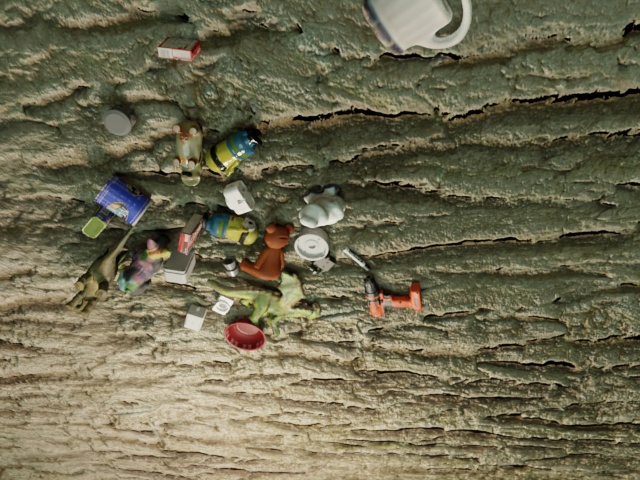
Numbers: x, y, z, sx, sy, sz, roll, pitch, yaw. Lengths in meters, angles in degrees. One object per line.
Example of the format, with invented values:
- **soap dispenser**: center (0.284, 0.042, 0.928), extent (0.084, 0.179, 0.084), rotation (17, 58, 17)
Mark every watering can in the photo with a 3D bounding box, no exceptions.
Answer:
- **watering can**: center (0.188, -0.559, 1.143), extent (0.222, 0.106, 0.343), rotation (-28, 120, 28)

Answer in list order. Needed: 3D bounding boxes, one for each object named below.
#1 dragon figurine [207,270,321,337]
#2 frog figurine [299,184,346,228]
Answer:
- **dragon figurine**: center (-0.166, 0.188, 1.804), extent (0.406, 0.125, 0.240), rotation (37, 110, -23)
- **frog figurine**: center (0.005, -0.076, 1.514), extent (0.137, 0.163, 0.120), rotation (-2, 129, 11)
